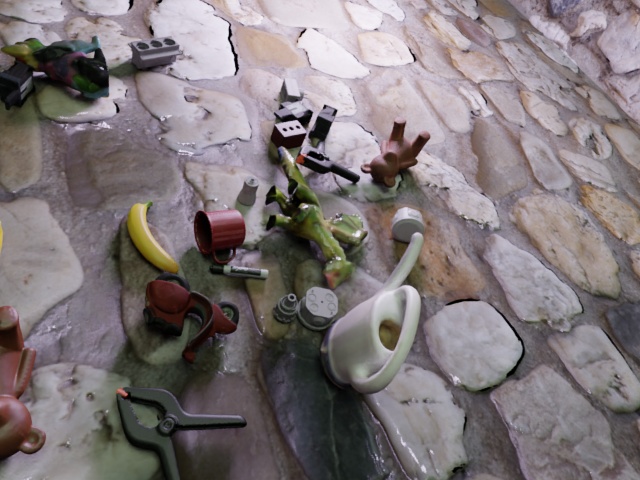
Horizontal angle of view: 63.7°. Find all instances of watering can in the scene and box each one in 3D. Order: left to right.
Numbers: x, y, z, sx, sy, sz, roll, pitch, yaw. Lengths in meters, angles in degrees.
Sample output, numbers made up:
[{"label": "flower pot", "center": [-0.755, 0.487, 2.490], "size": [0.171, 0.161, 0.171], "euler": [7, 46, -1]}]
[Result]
[{"label": "watering can", "center": [0.112, 0.147, 0.985], "size": [0.103, 0.221, 0.356], "euler": [39, 42, -16]}]

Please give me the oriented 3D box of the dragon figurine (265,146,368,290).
[{"label": "dragon figurine", "center": [0.004, -0.061, 1.221], "size": [0.241, 0.120, 0.421], "euler": [25, 39, -26]}]
